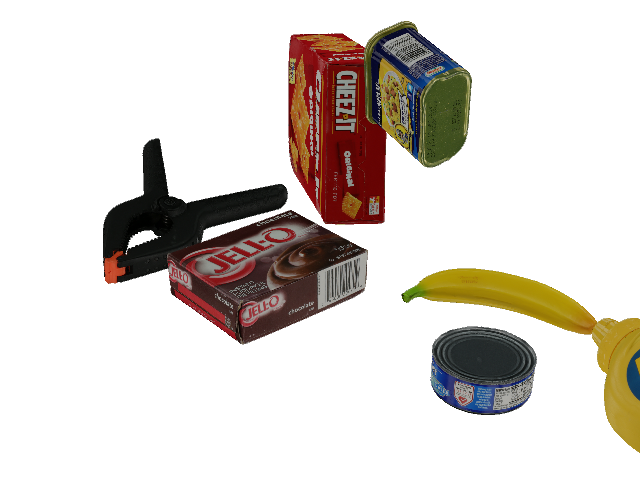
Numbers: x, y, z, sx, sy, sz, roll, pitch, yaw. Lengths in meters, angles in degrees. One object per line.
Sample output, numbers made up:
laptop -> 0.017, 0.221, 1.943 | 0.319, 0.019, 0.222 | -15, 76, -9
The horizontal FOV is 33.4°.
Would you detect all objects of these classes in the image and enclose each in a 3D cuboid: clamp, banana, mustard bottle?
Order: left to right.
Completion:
clamp -> -0.153, -0.029, 1.037 | 0.165, 0.036, 0.209 | 25, 41, 22
banana -> 0.187, 0.061, 1.105 | 0.198, 0.037, 0.069 | 8, 40, 12
mustard bottle -> 0.221, 0.098, 0.611 | 0.096, 0.058, 0.192 | -18, 31, -17

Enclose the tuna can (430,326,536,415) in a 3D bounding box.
tuna can -> 0.134, 0.107, 0.886 | 0.086, 0.034, 0.086 | 1, 27, -1

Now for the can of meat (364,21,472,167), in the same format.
can of meat -> 0.085, -0.126, 0.933 | 0.057, 0.102, 0.084 | -26, 49, -20

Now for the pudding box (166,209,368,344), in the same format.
pudding box -> -0.037, 0.023, 0.748 | 0.113, 0.039, 0.090 | -19, 33, -34

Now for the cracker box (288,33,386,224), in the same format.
cracker box -> 0.014, -0.125, 1.132 | 0.072, 0.164, 0.214 | -3, 19, -9
